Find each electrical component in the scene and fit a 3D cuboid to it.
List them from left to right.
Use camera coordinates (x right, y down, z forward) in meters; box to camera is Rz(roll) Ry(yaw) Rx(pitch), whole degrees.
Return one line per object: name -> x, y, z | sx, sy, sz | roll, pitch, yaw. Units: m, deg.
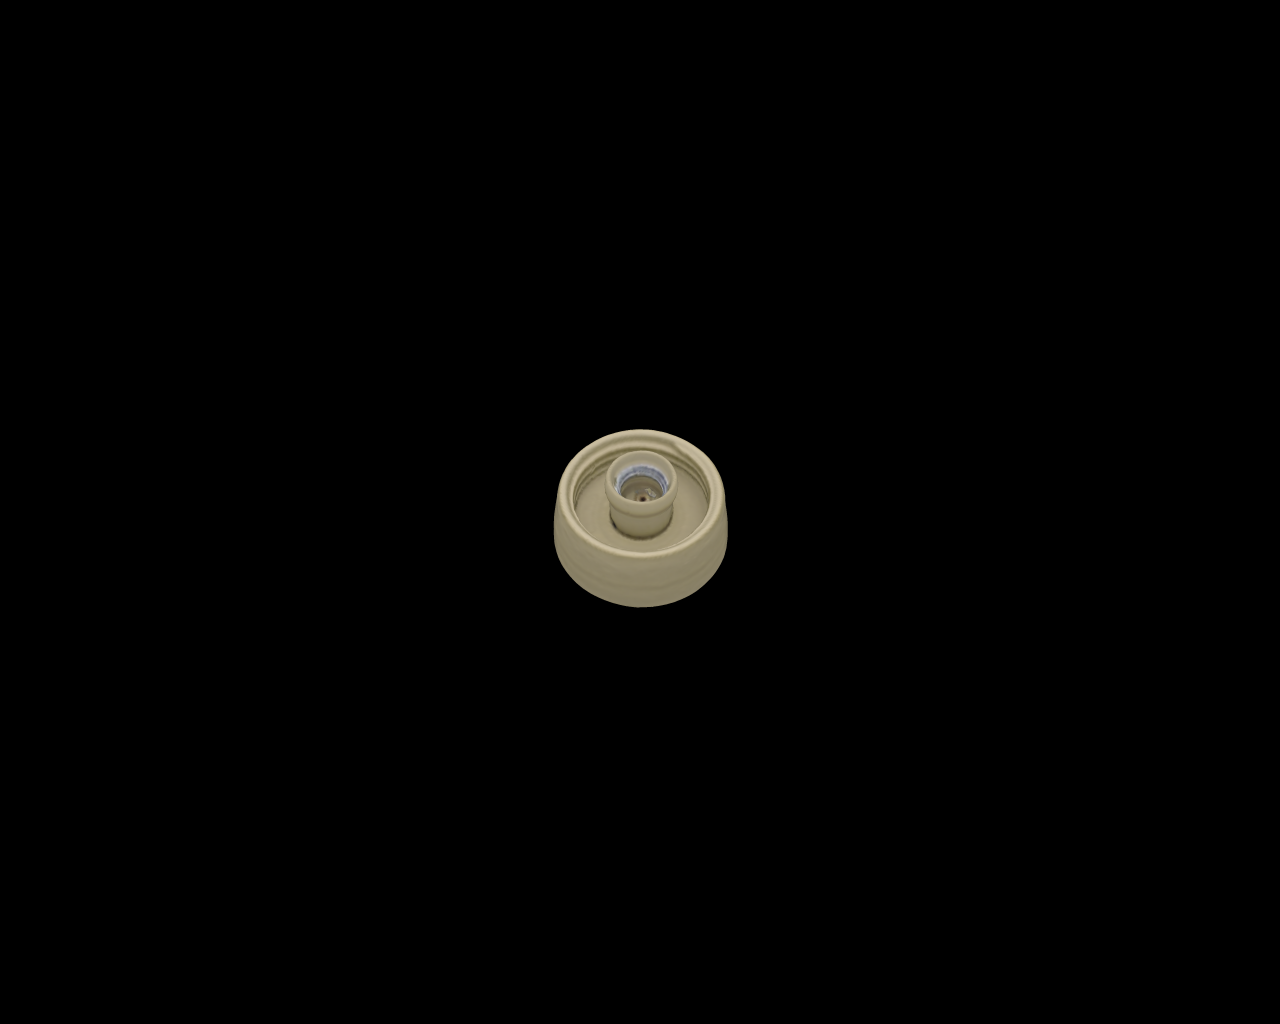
electrical component -> 0.001, -0.003, 0.650 | 0.108, 0.108, 0.060 | 0, -38, 0
